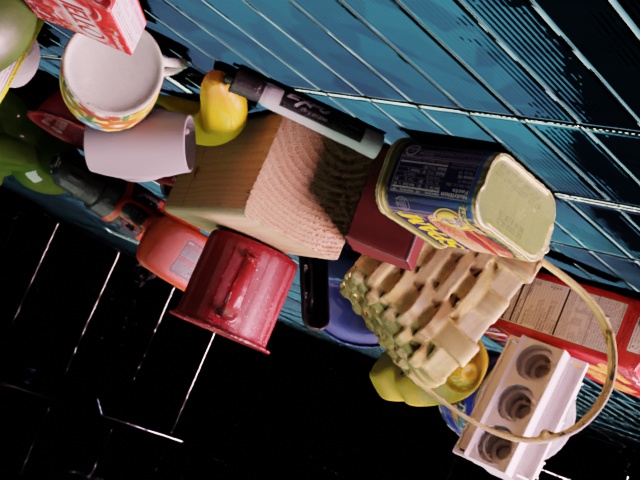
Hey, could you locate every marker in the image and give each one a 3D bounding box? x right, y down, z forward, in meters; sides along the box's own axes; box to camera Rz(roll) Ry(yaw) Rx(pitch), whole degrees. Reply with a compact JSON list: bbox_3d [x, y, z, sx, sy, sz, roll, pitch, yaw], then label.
[{"bbox_3d":[-0.012,-0.091,0.757,0.121,0.020,0.020,24,172,-9],"label":"marker"}]

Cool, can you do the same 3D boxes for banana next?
[{"bbox_3d":[-0.094,-0.102,0.851,0.069,0.037,0.198,27,171,-25],"label":"banana"}]

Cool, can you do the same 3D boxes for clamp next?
[{"bbox_3d":[-0.280,-0.136,1.142,0.209,0.036,0.165,30,170,-22],"label":"clamp"},{"bbox_3d":[-0.006,0.001,0.967,0.039,0.120,0.171,13,-161,-15],"label":"clamp"}]

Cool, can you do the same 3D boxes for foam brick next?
[{"bbox_3d":[0.058,-0.023,0.804,0.051,0.078,0.053,20,172,12],"label":"foam brick"}]

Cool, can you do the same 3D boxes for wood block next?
[{"bbox_3d":[-0.048,-0.046,0.900,0.090,0.091,0.206,26,172,-24],"label":"wood block"}]

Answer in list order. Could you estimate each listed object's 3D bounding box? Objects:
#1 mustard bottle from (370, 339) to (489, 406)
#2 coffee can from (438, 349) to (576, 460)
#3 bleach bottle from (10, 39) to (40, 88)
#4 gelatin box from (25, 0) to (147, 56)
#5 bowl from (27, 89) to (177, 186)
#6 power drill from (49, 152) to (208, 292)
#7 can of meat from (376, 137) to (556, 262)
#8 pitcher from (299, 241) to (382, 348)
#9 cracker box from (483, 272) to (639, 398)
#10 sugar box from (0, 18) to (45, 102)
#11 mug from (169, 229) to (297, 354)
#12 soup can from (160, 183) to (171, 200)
[{"bbox_3d":[0.117,0.129,1.070,0.058,0.096,0.192,62,168,-3],"label":"mustard bottle"},{"bbox_3d":[0.189,0.168,1.102,0.102,0.103,0.140,24,175,-8],"label":"coffee can"},{"bbox_3d":[-0.319,-0.171,0.942,0.102,0.068,0.251,28,168,-34],"label":"bleach bottle"},{"bbox_3d":[-0.155,-0.156,0.686,0.073,0.030,0.089,22,172,2],"label":"gelatin box"},{"bbox_3d":[-0.192,-0.108,1.014,0.162,0.055,0.162,22,172,3],"label":"bowl"},{"bbox_3d":[-0.172,-0.017,1.061,0.184,0.057,0.188,31,-176,-34],"label":"power drill"},{"bbox_3d":[0.103,-0.027,0.734,0.084,0.057,0.102,11,167,43],"label":"can of meat"},{"bbox_3d":[0.042,0.041,1.142,0.145,0.149,0.243,0,174,1],"label":"pitcher"},{"bbox_3d":[0.254,0.093,1.038,0.214,0.072,0.164,17,169,42],"label":"cracker box"},{"bbox_3d":[-0.287,-0.167,0.752,0.048,0.093,0.176,21,172,42],"label":"sugar box"},{"bbox_3d":[-0.069,0.041,0.897,0.093,0.081,0.117,23,172,-1],"label":"mug"},{"bbox_3d":[-0.115,-0.051,1.126,0.069,0.068,0.102,19,172,26],"label":"soup can"}]
